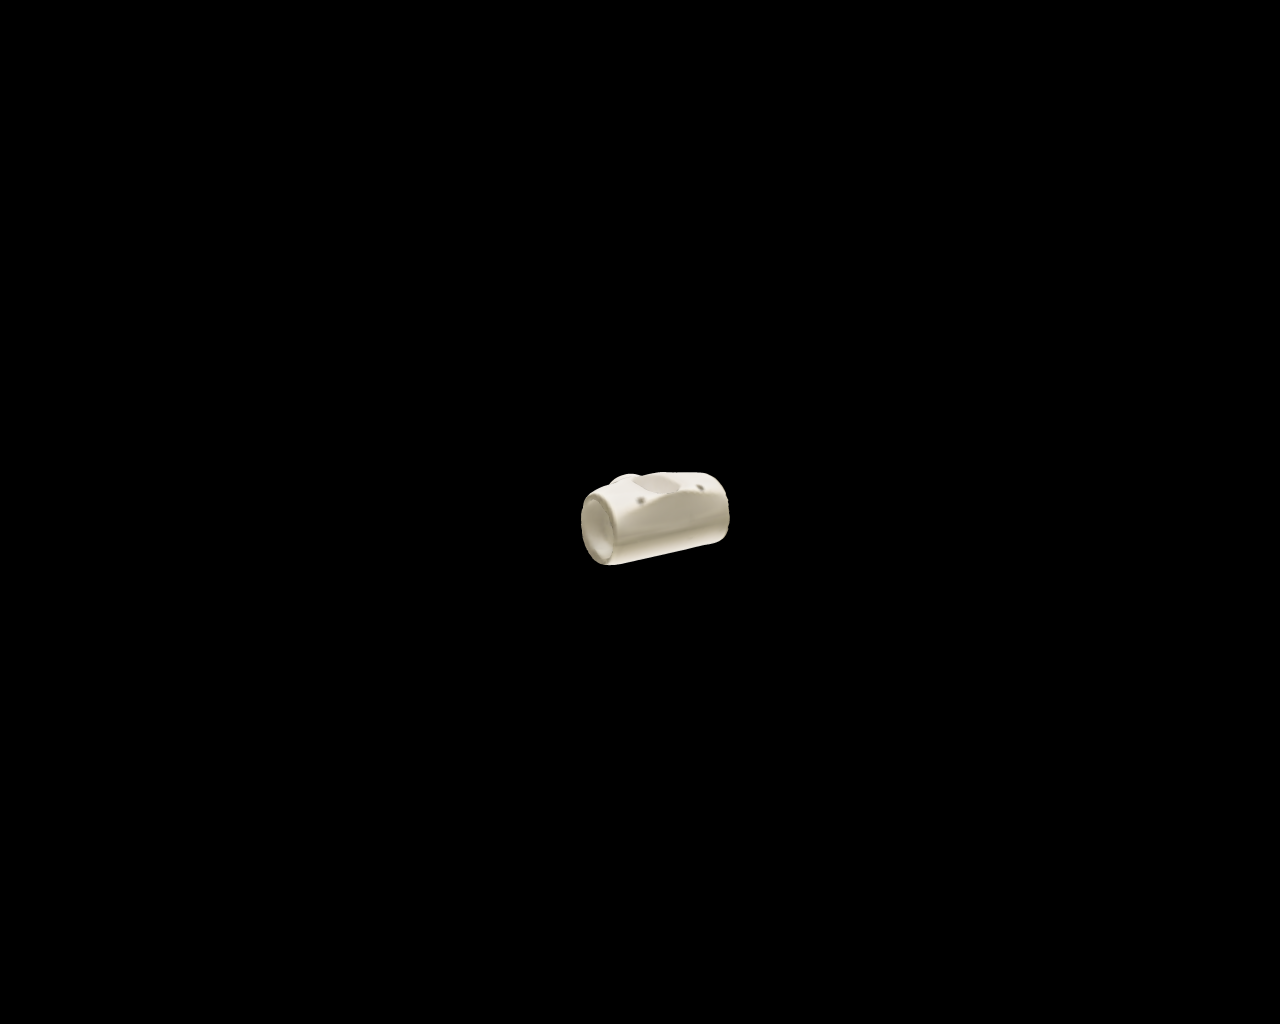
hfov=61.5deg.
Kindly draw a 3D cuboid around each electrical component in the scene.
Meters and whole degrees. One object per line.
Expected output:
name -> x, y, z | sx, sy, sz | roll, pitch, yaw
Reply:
electrical component -> 0.001, -0.003, 0.650 | 0.077, 0.043, 0.079 | -11, 23, -27
